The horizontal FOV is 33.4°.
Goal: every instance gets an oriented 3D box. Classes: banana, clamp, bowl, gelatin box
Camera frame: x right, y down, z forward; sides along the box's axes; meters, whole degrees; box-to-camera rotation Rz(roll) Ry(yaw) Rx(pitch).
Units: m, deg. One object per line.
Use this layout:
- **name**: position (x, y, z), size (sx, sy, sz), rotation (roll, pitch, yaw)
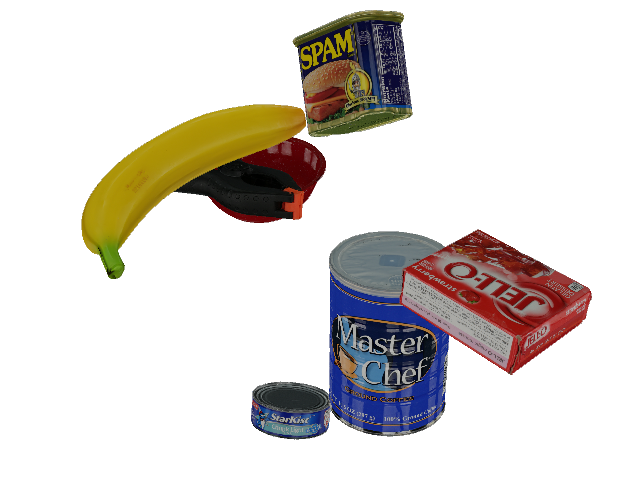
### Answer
- **banana**: position (-0.092, -0.043, 0.701), size (0.070, 0.037, 0.197), rotation (33, 53, 17)
- **clamp**: position (-0.094, -0.056, 1.038), size (0.120, 0.039, 0.172), rotation (-26, 35, -36)
- **bowl**: position (-0.073, -0.068, 1.307), size (0.162, 0.055, 0.162), rotation (-2, 34, 1)
- **gelatin box**: position (0.104, 0.033, 0.640), size (0.073, 0.030, 0.089), rotation (-25, 43, -38)

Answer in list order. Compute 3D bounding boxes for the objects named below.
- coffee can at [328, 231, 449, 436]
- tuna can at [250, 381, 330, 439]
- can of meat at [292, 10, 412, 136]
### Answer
- **coffee can**: position (0.058, 0.077, 0.895), size (0.103, 0.140, 0.103), rotation (0, 27, 0)
- **tuna can**: position (-0.032, 0.182, 1.144), size (0.086, 0.034, 0.086), rotation (5, 12, -1)
- **can of meat**: position (0.027, -0.136, 0.889), size (0.057, 0.084, 0.102), rotation (-5, -3, -39)
